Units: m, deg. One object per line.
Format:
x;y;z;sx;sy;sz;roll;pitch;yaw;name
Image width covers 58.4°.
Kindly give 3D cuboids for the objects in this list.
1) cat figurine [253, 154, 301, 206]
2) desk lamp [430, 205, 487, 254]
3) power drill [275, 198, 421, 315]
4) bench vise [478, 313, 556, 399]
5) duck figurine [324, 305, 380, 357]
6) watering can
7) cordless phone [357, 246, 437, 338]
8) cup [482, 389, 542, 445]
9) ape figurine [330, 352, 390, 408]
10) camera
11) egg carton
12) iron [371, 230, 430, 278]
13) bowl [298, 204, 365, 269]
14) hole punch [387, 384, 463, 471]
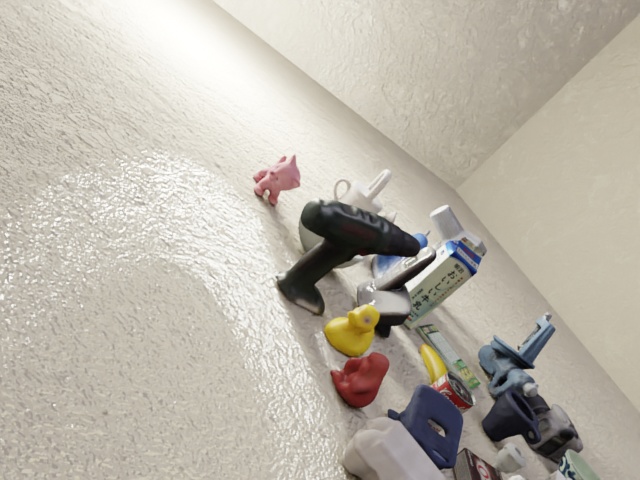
-0.083;-0.140;1.237;0.067;0.117;0.127;35;21;-27;cat figurine
0.319;0.021;1.579;0.203;0.213;0.118;44;19;-1;desk lamp
0.035;0.029;0.986;0.230;0.208;0.075;30;23;-36;power drill
0.499;0.287;1.382;0.122;0.219;0.207;30;23;-36;bench vise
0.069;0.149;0.992;0.105;0.086;0.077;21;29;-49;duck figurine
0.116;-0.096;1.437;0.173;0.194;0.100;34;21;-27;watering can
0.162;0.092;1.152;0.094;0.185;0.147;39;20;-17;cordless phone
0.383;0.374;1.153;0.092;0.095;0.117;28;25;-40;cup
0.067;0.204;0.863;0.076;0.092;0.078;47;19;7;ape figurine
0.537;0.429;1.347;0.144;0.100;0.136;34;21;-29;camera
0.101;0.308;0.750;0.150;0.069;0.107;49;19;14;egg carton
0.215;0.045;1.426;0.118;0.141;0.259;45;19;1;iron
0.011;0.004;1.194;0.168;0.074;0.167;39;20;-16;bowl
0.169;0.296;0.882;0.109;0.091;0.101;39;19;-14;hole punch
